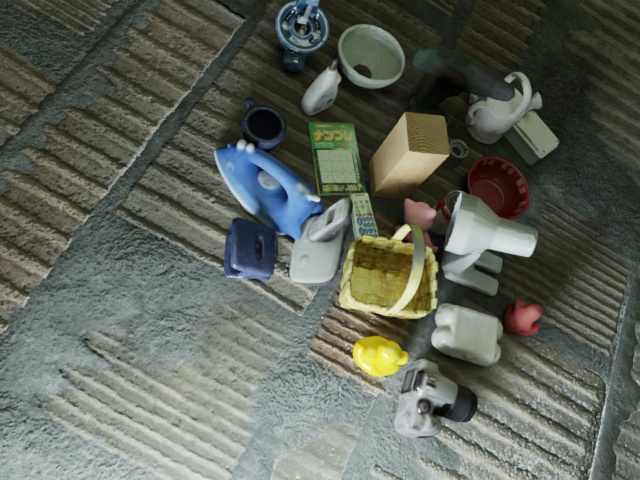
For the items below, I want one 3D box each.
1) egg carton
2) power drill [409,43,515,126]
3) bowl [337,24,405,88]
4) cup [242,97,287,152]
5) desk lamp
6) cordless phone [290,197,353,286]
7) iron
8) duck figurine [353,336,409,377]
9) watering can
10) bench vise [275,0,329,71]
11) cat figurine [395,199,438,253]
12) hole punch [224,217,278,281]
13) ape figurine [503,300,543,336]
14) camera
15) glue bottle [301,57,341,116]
[{"bbox_3d":[0.302,0.195,1.174,0.150,0.069,0.107,17,66,-10],"label":"egg carton"},{"bbox_3d":[0.299,-0.339,1.303,0.229,0.208,0.076,32,64,-3],"label":"power drill"},{"bbox_3d":[0.111,-0.419,1.352,0.168,0.074,0.167,6,68,-15],"label":"bowl"},{"bbox_3d":[-0.129,-0.229,1.194,0.092,0.095,0.117,-26,78,-24],"label":"cup"},{"bbox_3d":[0.330,0.008,1.175,0.203,0.213,0.118,22,65,-7],"label":"desk lamp"},{"bbox_3d":[0.010,0.004,1.095,0.094,0.185,0.147,13,66,-11],"label":"cordless phone"},{"bbox_3d":[-0.105,-0.125,1.135,0.258,0.141,0.119,39,64,1],"label":"iron"},{"bbox_3d":[0.121,0.218,1.101,0.105,0.086,0.077,20,65,-9],"label":"duck figurine"},{"bbox_3d":[0.436,-0.319,1.345,0.173,0.194,0.101,-29,80,-24],"label":"watering can"},{"bbox_3d":[-0.042,-0.513,1.261,0.122,0.219,0.207,-7,72,-19],"label":"bench vise"},{"bbox_3d":[0.212,-0.023,1.205,0.067,0.117,0.128,-15,74,-21],"label":"cat figurine"},{"bbox_3d":[-0.129,0.017,1.100,0.101,0.091,0.108,4,68,-15],"label":"hole punch"},{"bbox_3d":[0.437,0.162,1.215,0.076,0.092,0.078,-11,73,-20],"label":"ape figurine"},{"bbox_3d":[0.228,0.312,1.089,0.137,0.100,0.143,23,65,-7],"label":"camera"},{"bbox_3d":[0.012,-0.335,1.234,0.078,0.173,0.037,-27,79,-24],"label":"glue bottle"}]
